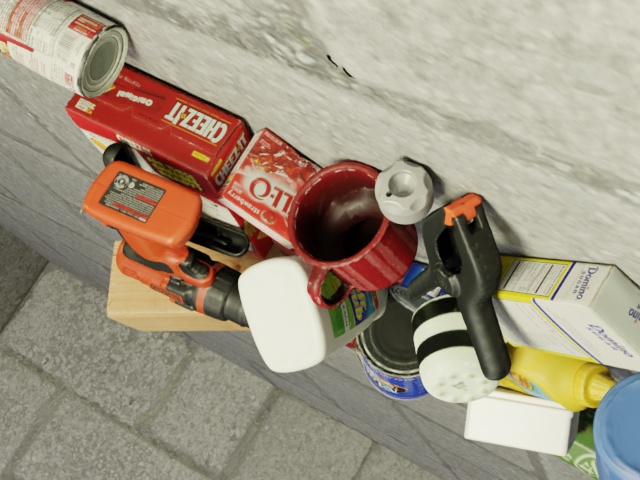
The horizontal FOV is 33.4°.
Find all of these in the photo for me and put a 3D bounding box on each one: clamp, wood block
[{"bbox_3d":[-0.179,-0.038,1.047,0.164,0.036,0.210,41,159,-30],"label":"clamp"},{"bbox_3d":[0.105,0.025,0.853,0.120,0.039,0.171,34,145,40],"label":"clamp"},{"bbox_3d":[-0.121,0.050,1.184,0.206,0.091,0.090,-2,163,20],"label":"wood block"}]

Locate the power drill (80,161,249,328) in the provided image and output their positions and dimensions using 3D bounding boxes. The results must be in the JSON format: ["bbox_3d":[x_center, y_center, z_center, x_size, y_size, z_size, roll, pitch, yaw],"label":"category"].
[{"bbox_3d":[-0.124,0.013,0.964,0.185,0.057,0.187,21,157,18],"label":"power drill"}]

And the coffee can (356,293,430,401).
[{"bbox_3d":[0.094,0.116,1.182,0.103,0.102,0.140,28,167,14],"label":"coffee can"}]

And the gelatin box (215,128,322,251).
[{"bbox_3d":[-0.035,-0.043,0.939,0.089,0.073,0.030,35,167,-15],"label":"gelatin box"}]

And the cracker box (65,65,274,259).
[{"bbox_3d":[-0.130,-0.075,1.046,0.164,0.072,0.213,26,165,19],"label":"cracker box"}]

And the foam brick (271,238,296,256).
[{"bbox_3d":[-0.007,0.001,1.094,0.051,0.053,0.078,25,166,25],"label":"foam brick"}]

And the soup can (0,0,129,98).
[{"bbox_3d":[-0.222,-0.171,0.898,0.102,0.068,0.068,28,167,13],"label":"soup can"}]

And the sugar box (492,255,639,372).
[{"bbox_3d":[0.192,0.055,0.853,0.093,0.048,0.176,40,162,-24],"label":"sugar box"}]

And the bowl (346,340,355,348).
[{"bbox_3d":[-0.007,0.074,1.369,0.162,0.055,0.162,30,167,7],"label":"bowl"}]

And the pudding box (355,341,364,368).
[{"bbox_3d":[0.103,0.138,1.314,0.113,0.039,0.090,7,163,10],"label":"pudding box"}]

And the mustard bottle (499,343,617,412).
[{"bbox_3d":[0.214,0.126,1.041,0.096,0.058,0.192,34,168,-32],"label":"mustard bottle"}]

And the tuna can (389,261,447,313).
[{"bbox_3d":[0.114,0.056,1.065,0.086,0.033,0.086,30,168,7],"label":"tuna can"}]

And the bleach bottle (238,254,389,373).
[{"bbox_3d":[0.012,0.046,1.015,0.068,0.102,0.250,-16,-176,23],"label":"bleach bottle"}]

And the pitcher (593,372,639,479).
[{"bbox_3d":[0.327,0.209,0.980,0.145,0.149,0.242,42,172,33],"label":"pitcher"}]

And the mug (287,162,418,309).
[{"bbox_3d":[0.027,0.004,0.890,0.093,0.117,0.081,18,168,33],"label":"mug"}]
